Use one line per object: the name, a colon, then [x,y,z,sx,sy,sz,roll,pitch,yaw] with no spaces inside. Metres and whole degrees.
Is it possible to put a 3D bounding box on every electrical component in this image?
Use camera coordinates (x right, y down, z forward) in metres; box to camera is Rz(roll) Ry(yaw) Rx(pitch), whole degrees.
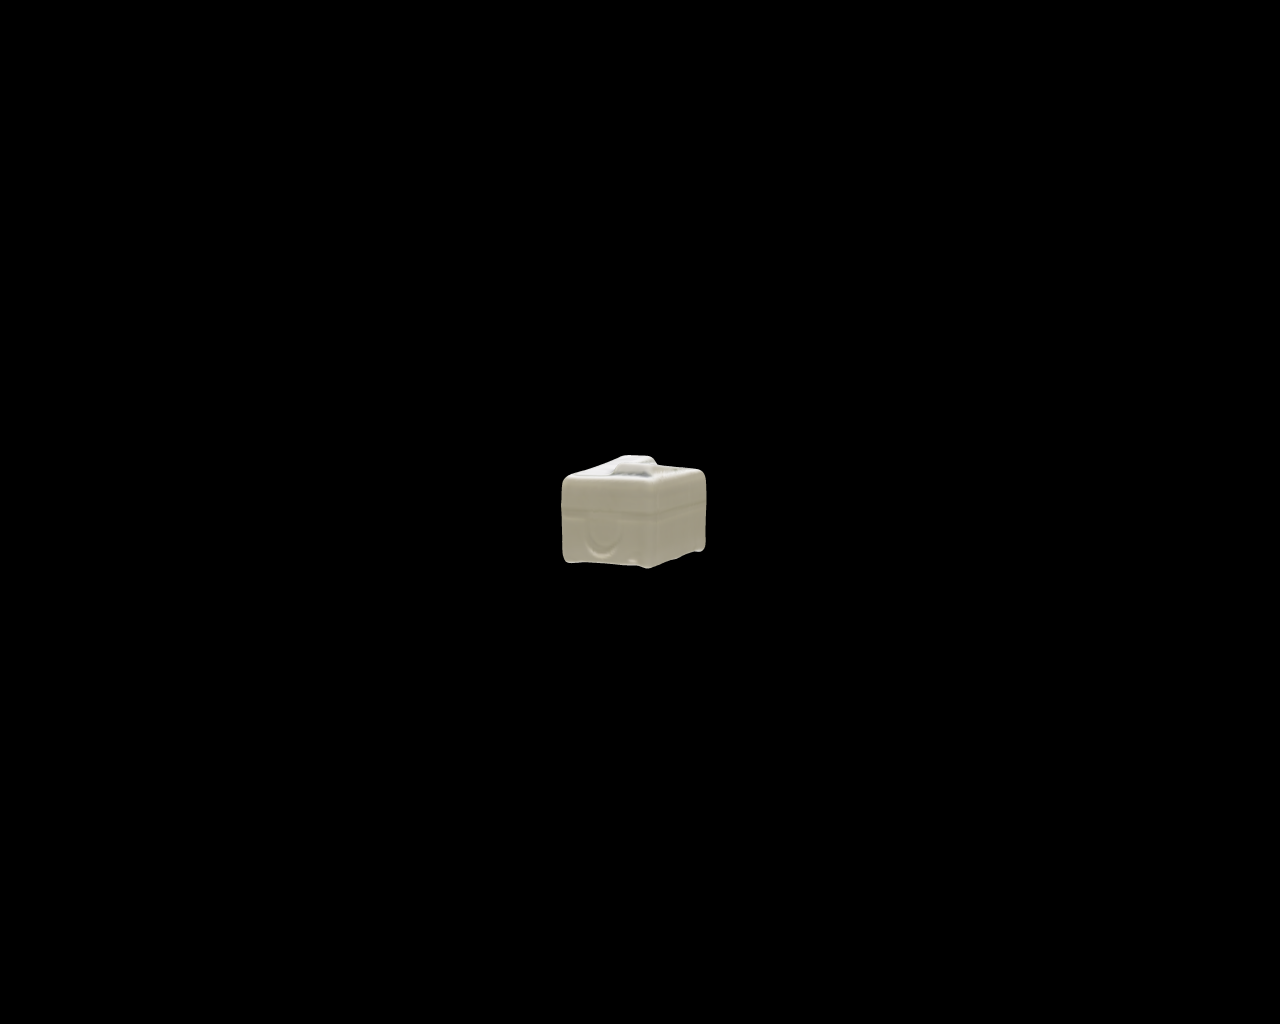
electrical component: [0.001,-0.003,0.650,0.062,0.061,0.096,4,8,28]
